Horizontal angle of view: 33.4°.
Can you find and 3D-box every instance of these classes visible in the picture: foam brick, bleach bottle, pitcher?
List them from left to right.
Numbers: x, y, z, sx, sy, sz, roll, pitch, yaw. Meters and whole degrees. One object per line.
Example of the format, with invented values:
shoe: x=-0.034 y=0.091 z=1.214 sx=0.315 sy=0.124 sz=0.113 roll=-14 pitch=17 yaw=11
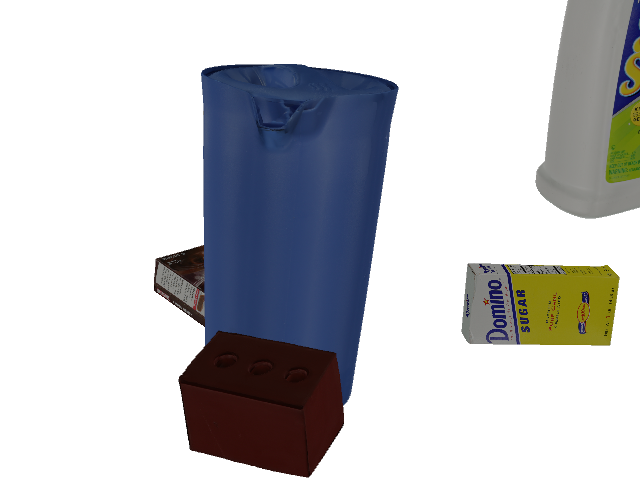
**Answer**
foam brick: x=-0.032 y=0.092 z=0.604 sx=0.078 sy=0.051 sz=0.053 roll=8 pitch=31 yaw=20
pitcher: x=-0.020 y=-0.004 z=0.763 sx=0.148 sy=0.243 sz=0.145 roll=-8 pitch=21 yaw=-35
bleach bottle: x=0.191 y=-0.143 z=0.656 sx=0.102 sy=0.251 sz=0.068 roll=-15 pitch=32 yaw=-19

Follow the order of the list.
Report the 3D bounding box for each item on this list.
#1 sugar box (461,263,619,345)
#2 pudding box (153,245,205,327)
sugar box: x=0.262 y=0.077 z=1.281 sx=0.176 sy=0.093 sz=0.048 roll=0 pitch=18 yaw=-6
pudding box: x=-0.085 y=0.039 z=0.995 sx=0.090 sy=0.039 sz=0.113 roll=30 pitch=33 yaw=34
